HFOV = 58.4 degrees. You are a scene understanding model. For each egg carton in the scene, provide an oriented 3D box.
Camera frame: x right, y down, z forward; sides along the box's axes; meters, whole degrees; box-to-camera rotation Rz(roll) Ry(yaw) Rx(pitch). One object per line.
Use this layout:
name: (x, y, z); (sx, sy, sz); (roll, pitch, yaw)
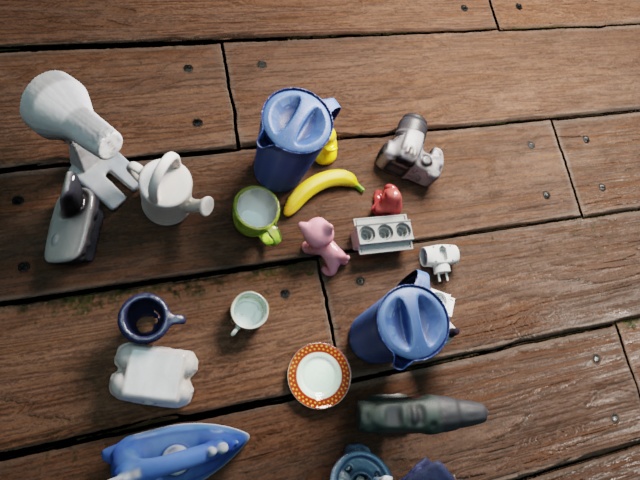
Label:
egg carton: (-0.303, 0.248, 1.048); (0.150, 0.069, 0.107); (10, 72, -11)

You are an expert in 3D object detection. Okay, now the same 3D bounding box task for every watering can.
watering can: (-0.284, -0.101, 1.087); (0.173, 0.194, 0.101); (9, 72, -11)

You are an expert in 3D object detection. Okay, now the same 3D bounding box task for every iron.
iron: (-0.241, 0.377, 0.988); (0.259, 0.141, 0.118); (-12, 77, -17)

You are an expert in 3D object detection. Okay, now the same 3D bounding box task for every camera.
camera: (0.216, -0.213, 1.293); (0.143, 0.100, 0.137); (22, 70, -7)

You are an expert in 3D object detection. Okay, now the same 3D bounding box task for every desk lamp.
desk lamp: (-0.431, -0.186, 1.064); (0.203, 0.213, 0.118); (40, 69, 0)

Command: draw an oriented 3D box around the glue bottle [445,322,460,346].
glue bottle: (0.238, 0.192, 1.143); (0.078, 0.173, 0.037); (-41, 87, -20)

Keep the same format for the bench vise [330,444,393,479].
bench vise: (0.083, 0.471, 1.000); (0.122, 0.219, 0.207); (-1, 75, -14)

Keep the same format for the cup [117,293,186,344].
cup: (-0.308, 0.151, 1.061); (0.118, 0.095, 0.092); (3, 74, -13)

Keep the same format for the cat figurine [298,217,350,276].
cat figurine: (0.011, 0.004, 1.170); (0.128, 0.117, 0.067); (44, 69, 2)

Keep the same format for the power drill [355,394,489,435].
power drill: (0.166, 0.324, 1.068); (0.230, 0.208, 0.075); (1, 74, -13)

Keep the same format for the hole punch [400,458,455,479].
hole punch: (0.212, 0.489, 1.095); (0.101, 0.091, 0.108); (-33, 84, -20)

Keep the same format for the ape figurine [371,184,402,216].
ape figurine: (0.150, -0.087, 1.245); (0.078, 0.092, 0.076); (-38, 86, -20)

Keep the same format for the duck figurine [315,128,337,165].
duck figurine: (0.006, -0.226, 1.252); (0.078, 0.086, 0.104); (-23, 81, -19)

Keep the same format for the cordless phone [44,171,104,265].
cordless phone: (-0.455, -0.038, 1.031); (0.094, 0.185, 0.147); (6, 73, -12)
